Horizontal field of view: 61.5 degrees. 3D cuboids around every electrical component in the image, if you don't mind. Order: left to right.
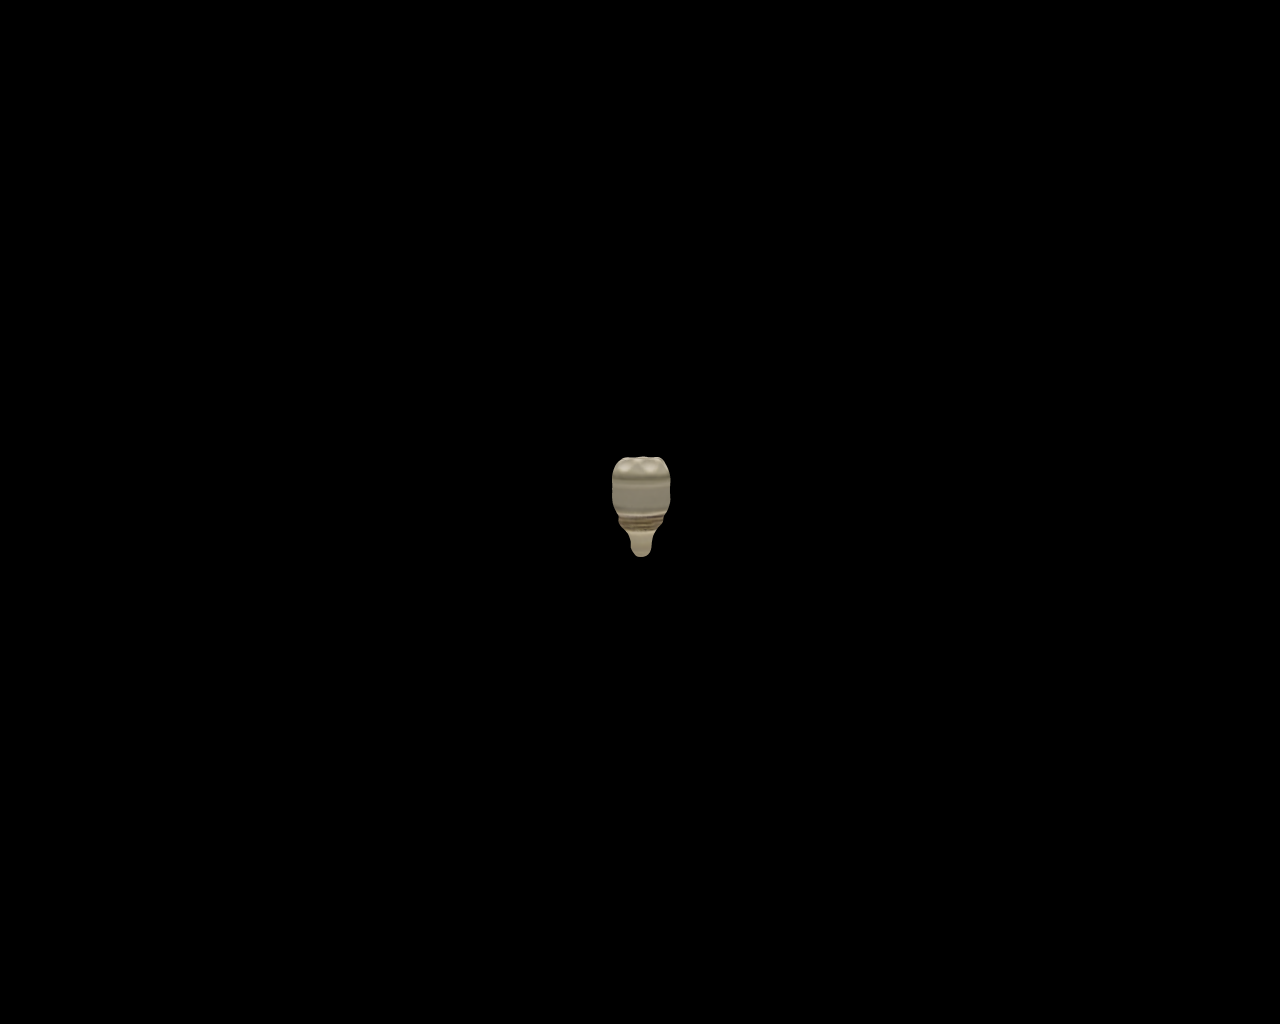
[{"bbox_3d":[0.001,-0.003,0.650,0.035,0.061,0.035,0,7,0],"label":"electrical component"}]
